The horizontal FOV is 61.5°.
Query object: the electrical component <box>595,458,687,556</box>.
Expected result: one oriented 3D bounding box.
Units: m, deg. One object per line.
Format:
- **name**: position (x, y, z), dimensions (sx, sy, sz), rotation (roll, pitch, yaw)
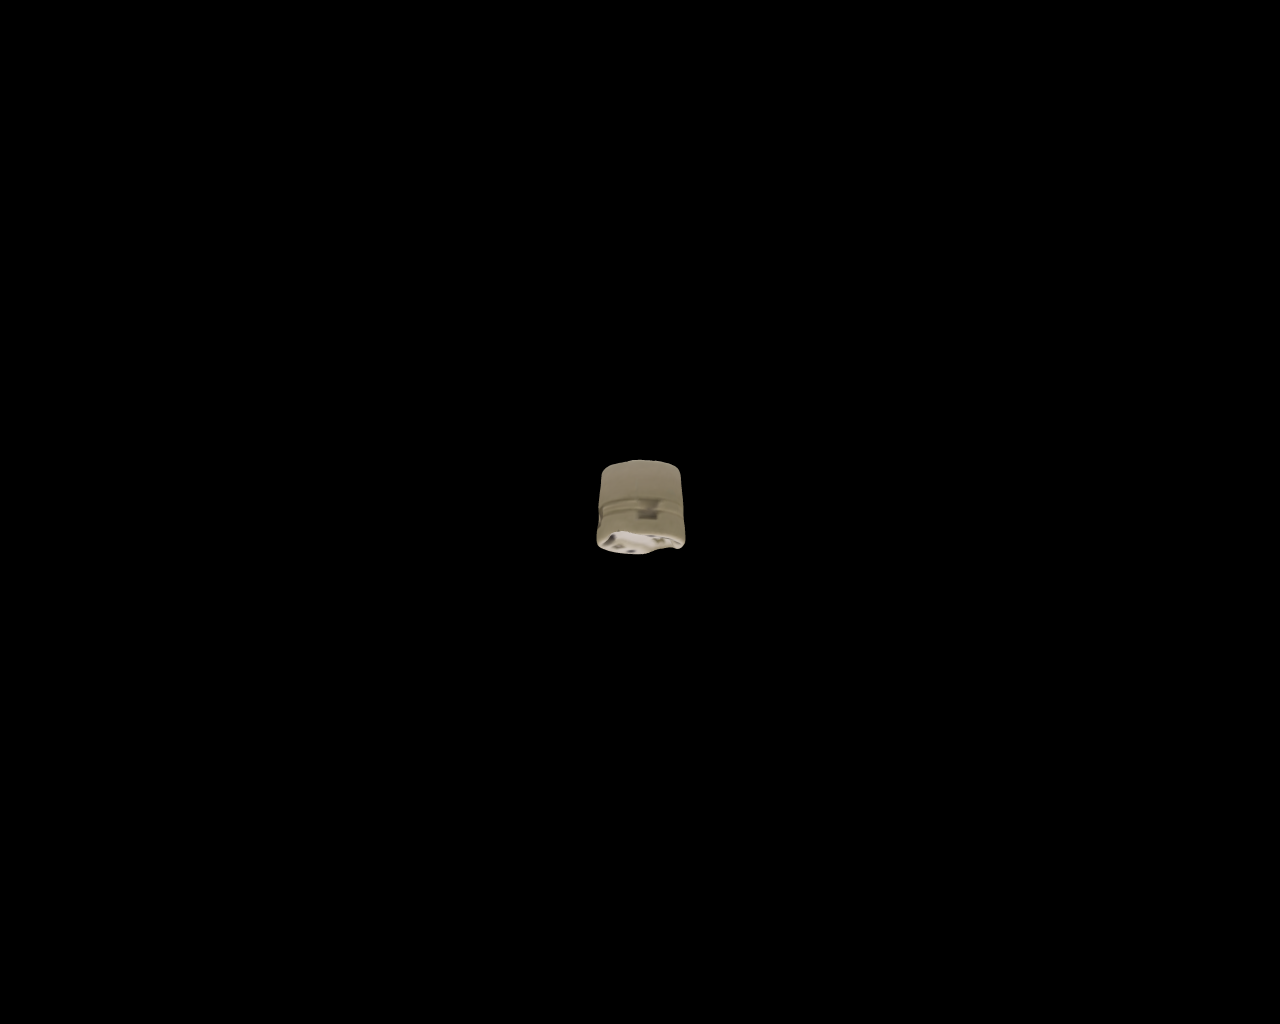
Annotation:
- **electrical component**: position (0.001, -0.003, 0.650), dimensions (0.055, 0.047, 0.055), rotation (0, -16, 0)
